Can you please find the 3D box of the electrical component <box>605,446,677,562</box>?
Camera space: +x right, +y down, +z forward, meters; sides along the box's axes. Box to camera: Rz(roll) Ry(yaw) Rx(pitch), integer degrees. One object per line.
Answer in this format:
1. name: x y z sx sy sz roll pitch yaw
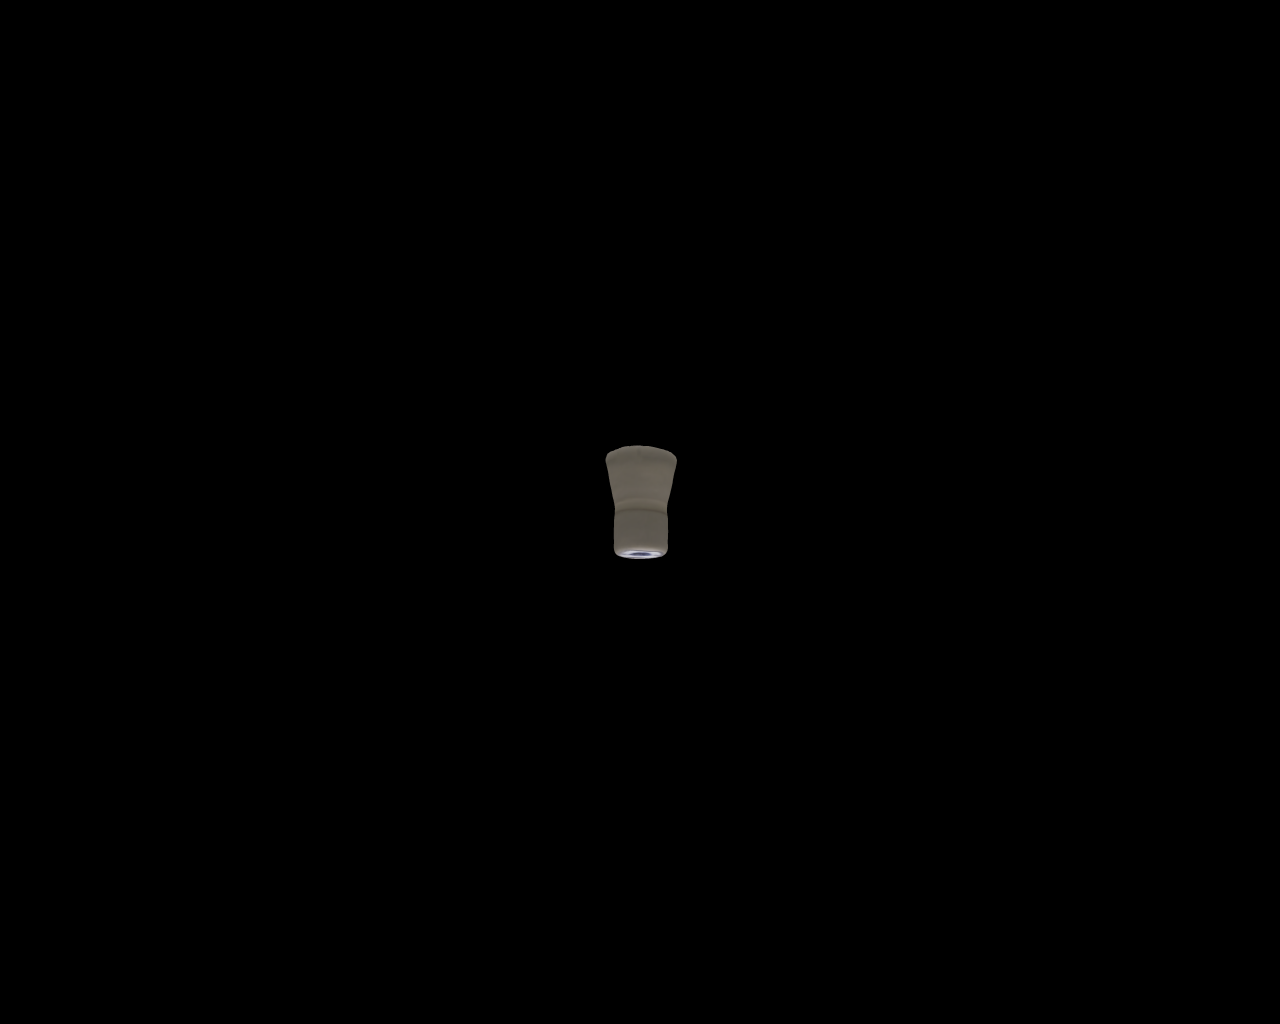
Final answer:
1. electrical component: 0.001 -0.003 0.650 0.044 0.065 0.044 0 -15 0
